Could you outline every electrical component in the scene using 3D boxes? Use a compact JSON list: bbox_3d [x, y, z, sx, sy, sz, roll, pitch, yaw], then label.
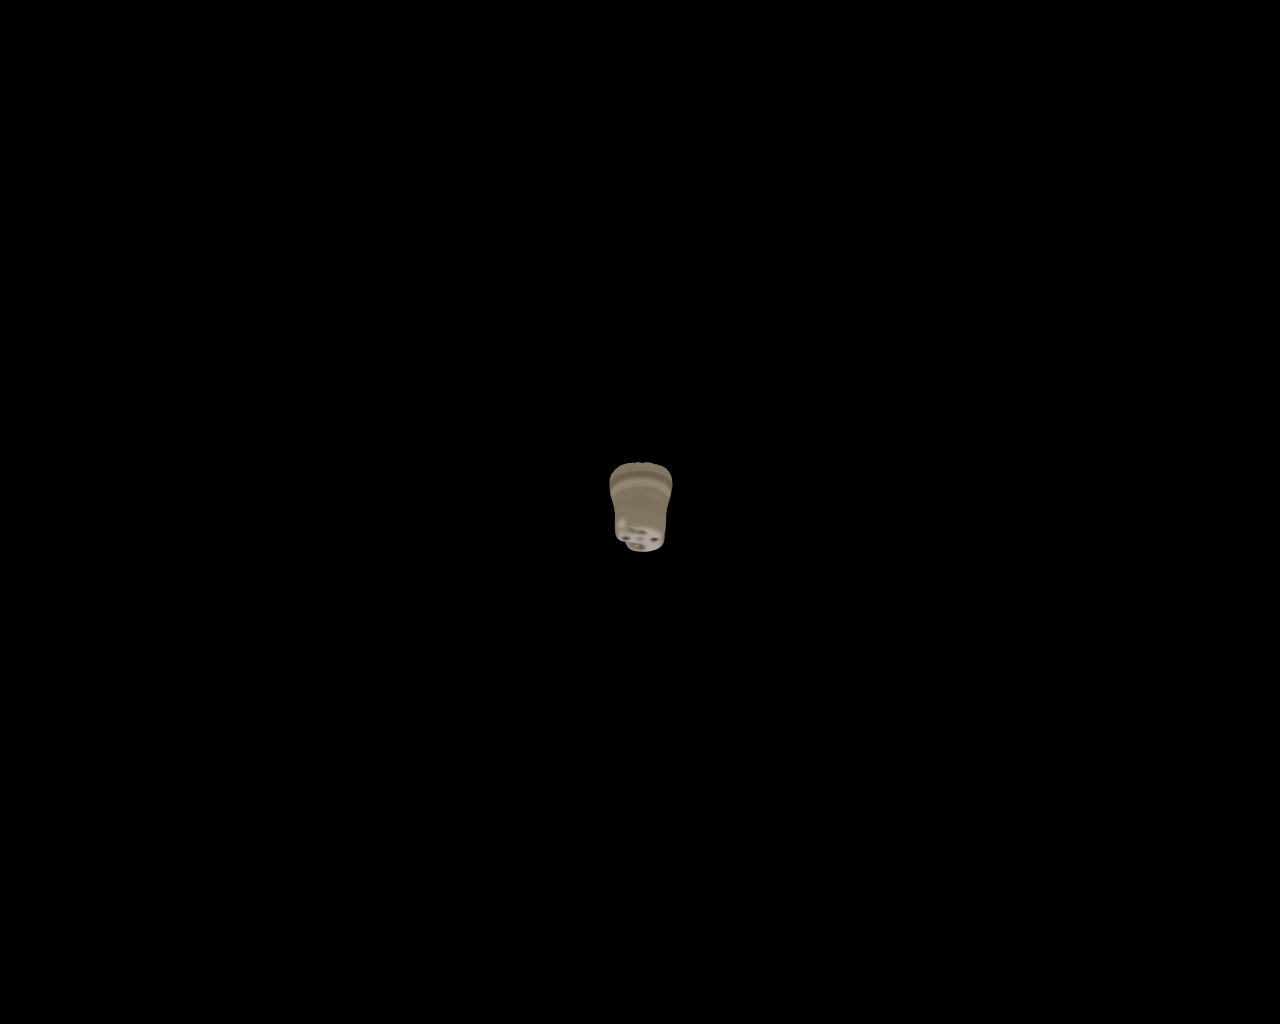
[{"bbox_3d":[0.001,-0.003,0.650,0.040,0.046,0.040,0,-31,0],"label":"electrical component"}]
